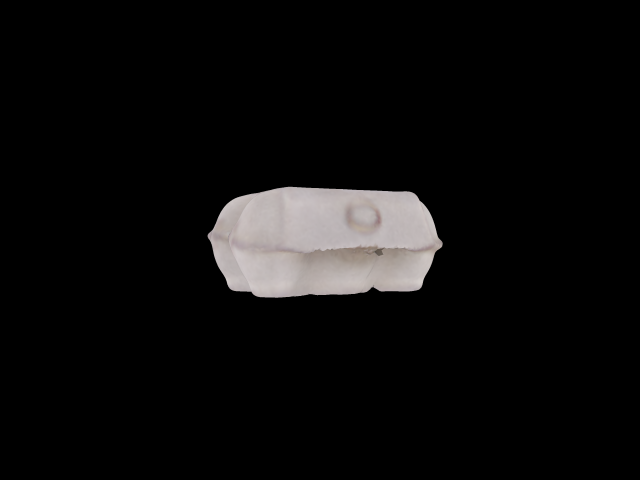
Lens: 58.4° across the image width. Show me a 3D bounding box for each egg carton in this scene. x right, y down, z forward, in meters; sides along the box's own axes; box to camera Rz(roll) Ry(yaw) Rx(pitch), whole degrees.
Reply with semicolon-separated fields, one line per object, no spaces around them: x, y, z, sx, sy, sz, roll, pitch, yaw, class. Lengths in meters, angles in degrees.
0.004;0.001;0.400;0.151;0.069;0.107;0;0;-28;egg carton
